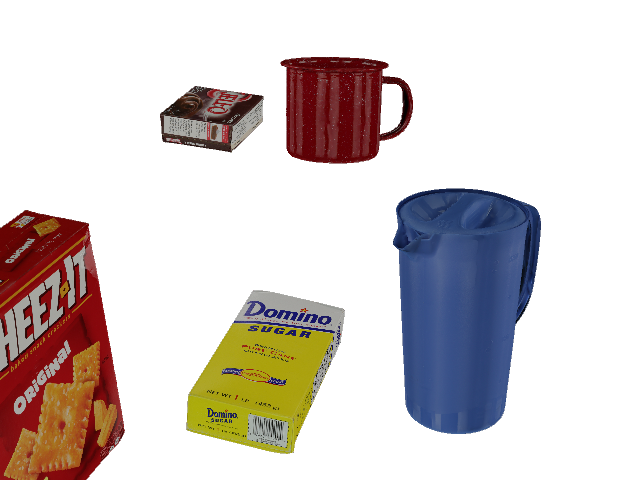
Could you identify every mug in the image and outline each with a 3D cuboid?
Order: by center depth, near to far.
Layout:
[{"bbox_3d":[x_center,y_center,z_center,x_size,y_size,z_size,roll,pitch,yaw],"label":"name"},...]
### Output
[{"bbox_3d":[0.023,-0.114,0.927,0.117,0.081,0.093,-2,16,-13],"label":"mug"}]

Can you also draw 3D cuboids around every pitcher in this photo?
[{"bbox_3d":[0.153,0.072,1.122,0.149,0.243,0.145,3,23,8],"label":"pitcher"}]

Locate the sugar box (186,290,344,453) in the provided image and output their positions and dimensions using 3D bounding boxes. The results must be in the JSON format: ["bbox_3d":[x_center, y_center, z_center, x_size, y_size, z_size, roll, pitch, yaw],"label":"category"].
[{"bbox_3d":[-0.044,0.109,0.938,0.093,0.048,0.176,12,32,9],"label":"sugar box"}]

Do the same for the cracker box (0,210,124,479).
[{"bbox_3d":[-0.230,0.110,0.821,0.072,0.214,0.164,10,32,20],"label":"cracker box"}]

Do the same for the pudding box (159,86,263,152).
[{"bbox_3d":[-0.126,-0.144,1.254,0.090,0.039,0.113,9,29,13],"label":"pudding box"}]
